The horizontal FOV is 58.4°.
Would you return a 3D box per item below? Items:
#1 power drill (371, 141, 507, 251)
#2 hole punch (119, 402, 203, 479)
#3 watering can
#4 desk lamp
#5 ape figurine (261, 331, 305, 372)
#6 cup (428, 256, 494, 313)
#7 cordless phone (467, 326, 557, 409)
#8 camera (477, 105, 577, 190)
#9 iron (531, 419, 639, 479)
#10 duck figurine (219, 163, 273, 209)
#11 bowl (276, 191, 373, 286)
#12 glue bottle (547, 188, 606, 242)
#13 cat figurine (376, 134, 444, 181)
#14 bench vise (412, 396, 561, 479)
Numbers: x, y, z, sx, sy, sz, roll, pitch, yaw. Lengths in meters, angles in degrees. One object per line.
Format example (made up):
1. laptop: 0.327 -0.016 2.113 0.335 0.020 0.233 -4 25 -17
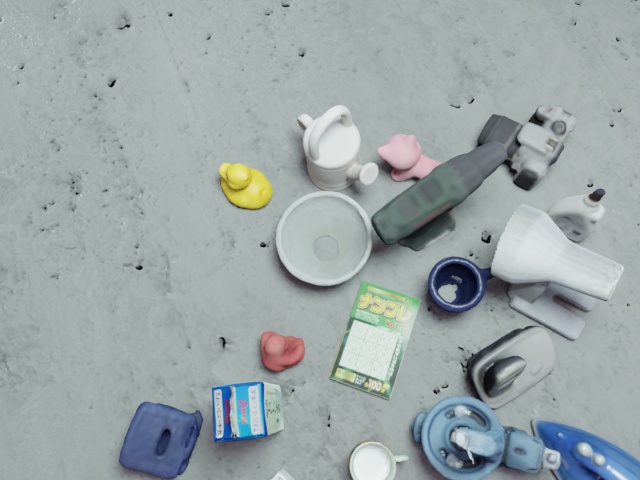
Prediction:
1. power drill: 0.188 -0.059 0.939 0.230 0.208 0.075 -32 74 -6
2. hole punch: -0.252 0.318 0.918 0.101 0.091 0.109 16 76 8
3. watering can: 0.028 -0.161 0.985 0.172 0.194 0.101 22 76 9
4. desk lamp: 0.362 0.050 0.895 0.203 0.213 0.118 29 78 11
5. ape figurine: -0.068 0.179 0.947 0.077 0.092 0.076 42 81 14
6. cup: 0.234 0.077 0.956 0.118 0.095 0.091 -19 74 -2
7. cordless phone: 0.305 0.189 0.873 0.147 0.185 0.094 -35 75 -6
8. camera: 0.364 -0.186 1.021 0.136 0.101 0.143 31 78 11
9. iron: 0.435 0.357 0.840 0.258 0.141 0.119 39 80 13
10. duck figurine: -0.137 -0.105 1.035 0.104 0.086 0.077 29 78 11
11. bowl: 0.009 0.004 1.001 0.167 0.075 0.167 -1 74 3
12. glue bottle: 0.429 -0.048 0.940 0.078 0.173 0.037 32 78 12
13. cat figurine: 0.166 -0.143 1.011 0.127 0.118 0.067 23 77 10
14. bench vise: 0.246 0.285 0.831 0.207 0.220 0.121 -6 74 2
